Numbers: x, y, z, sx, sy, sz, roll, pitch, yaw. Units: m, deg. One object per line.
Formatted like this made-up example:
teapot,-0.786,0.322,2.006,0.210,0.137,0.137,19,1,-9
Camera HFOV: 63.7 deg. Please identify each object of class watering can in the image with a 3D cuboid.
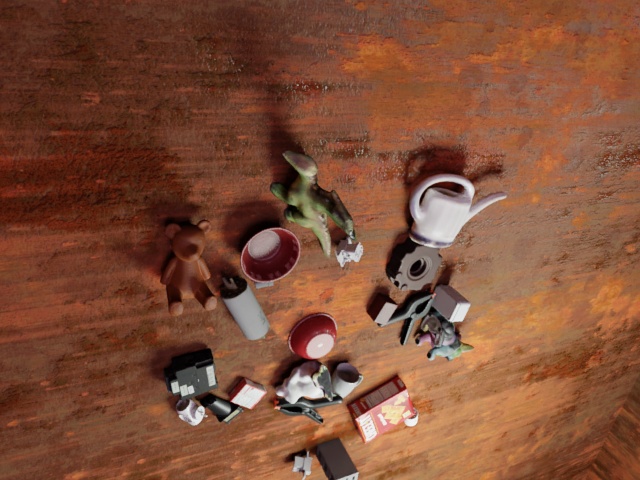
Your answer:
watering can,0.390,-0.077,1.500,0.347,0.106,0.221,8,114,-30

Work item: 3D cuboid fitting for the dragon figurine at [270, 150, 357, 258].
dragon figurine,0.004,-0.062,1.224,0.123,0.246,0.402,-36,126,-9

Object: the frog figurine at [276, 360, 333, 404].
frog figurine,-0.051,0.440,1.584,0.158,0.125,0.135,-17,141,26
